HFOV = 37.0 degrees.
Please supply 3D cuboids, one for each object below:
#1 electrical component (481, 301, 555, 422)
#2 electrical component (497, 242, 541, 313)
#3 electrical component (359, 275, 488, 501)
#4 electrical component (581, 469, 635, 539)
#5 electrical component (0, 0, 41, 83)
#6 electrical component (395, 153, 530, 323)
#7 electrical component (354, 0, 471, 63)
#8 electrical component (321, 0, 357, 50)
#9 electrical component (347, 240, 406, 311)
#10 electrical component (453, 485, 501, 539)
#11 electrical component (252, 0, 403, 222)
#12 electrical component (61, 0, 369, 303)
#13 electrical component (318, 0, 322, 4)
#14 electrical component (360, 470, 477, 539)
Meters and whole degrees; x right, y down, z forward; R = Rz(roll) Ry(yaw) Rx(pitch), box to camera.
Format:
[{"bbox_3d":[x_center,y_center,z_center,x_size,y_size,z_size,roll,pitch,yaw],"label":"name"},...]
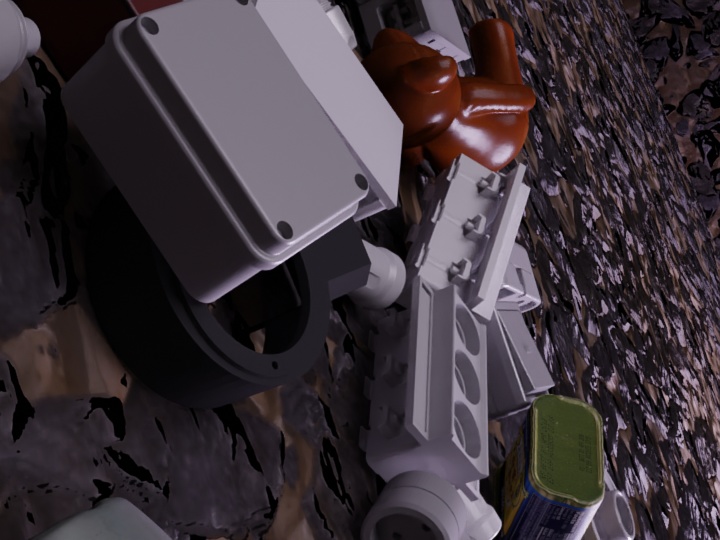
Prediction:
[{"bbox_3d":[0.098,0.061,0.800,0.062,0.061,0.096,5,65,-63],"label":"electrical component"},{"bbox_3d":[0.102,0.001,0.867,0.095,0.054,0.059,22,51,-58],"label":"electrical component"},{"bbox_3d":[0.041,0.075,0.667,0.078,0.063,0.121,51,29,-33],"label":"electrical component"},{"bbox_3d":[0.183,0.202,0.855,0.108,0.060,0.108,45,33,-40],"label":"electrical component"},{"bbox_3d":[-0.154,-0.094,0.430,0.043,0.043,0.062,67,23,-2],"label":"electrical component"},{"bbox_3d":[0.071,-0.019,0.768,0.063,0.079,0.121,30,56,-12],"label":"electrical component"},{"bbox_3d":[0.030,-0.246,0.919,0.089,0.062,0.150,10,61,-62],"label":"electrical component"},{"bbox_3d":[-0.033,-0.173,0.750,0.062,0.043,0.043,61,25,-13],"label":"electrical component"},{"bbox_3d":[0.000,0.000,0.676,0.046,0.040,0.040,30,44,-46],"label":"electrical component"},{"bbox_3d":[0.060,0.149,0.675,0.046,0.040,0.040,59,25,-4],"label":"electrical component"},{"bbox_3d":[-0.040,-0.105,0.654,0.150,0.062,0.089,51,29,-33],"label":"electrical component"},{"bbox_3d":[-0.059,-0.054,0.453,0.113,0.057,0.078,57,39,-3],"label":"electrical component"},{"bbox_3d":[-0.070,-0.206,0.691,0.056,0.050,0.089,-5,75,-66],"label":"electrical component"},{"bbox_3d":[0.054,0.177,0.621,0.138,0.052,0.074,64,24,-8],"label":"electrical component"}]
